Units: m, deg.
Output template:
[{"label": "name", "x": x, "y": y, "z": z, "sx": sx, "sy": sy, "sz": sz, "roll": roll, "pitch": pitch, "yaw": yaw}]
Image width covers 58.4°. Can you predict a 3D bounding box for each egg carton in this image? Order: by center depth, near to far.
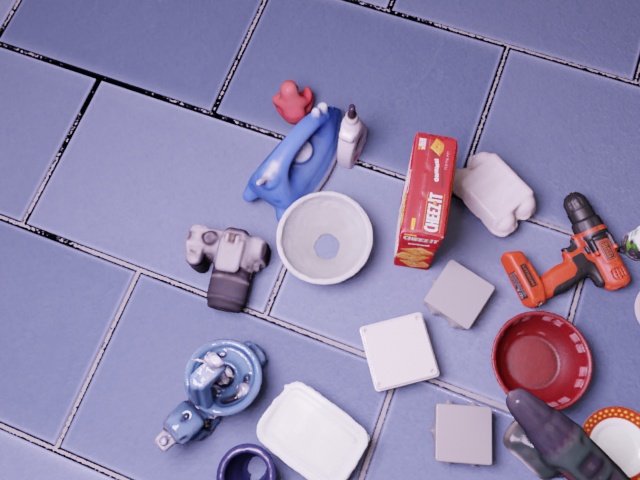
[{"label": "egg carton", "x": 0.307, "y": -0.083, "z": 1.020, "sx": 0.107, "sy": 0.069, "sz": 0.150, "roll": -40, "pitch": 77, "yaw": -8}]

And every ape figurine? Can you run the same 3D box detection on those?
[{"label": "ape figurine", "x": -0.053, "y": -0.267, "z": 1.076, "sx": 0.077, "sy": 0.092, "sz": 0.076, "roll": 4, "pitch": 75, "yaw": 4}]

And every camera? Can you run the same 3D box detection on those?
[{"label": "camera", "x": -0.169, "y": 0.050, "z": 0.991, "sx": 0.143, "sy": 0.101, "sz": 0.137, "roll": 10, "pitch": 76, "yaw": 6}]

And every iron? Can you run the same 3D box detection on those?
[{"label": "iron", "x": -0.035, "y": -0.165, "z": 1.022, "sx": 0.118, "sy": 0.141, "sz": 0.258, "roll": 32, "pitch": 79, "yaw": 11}]

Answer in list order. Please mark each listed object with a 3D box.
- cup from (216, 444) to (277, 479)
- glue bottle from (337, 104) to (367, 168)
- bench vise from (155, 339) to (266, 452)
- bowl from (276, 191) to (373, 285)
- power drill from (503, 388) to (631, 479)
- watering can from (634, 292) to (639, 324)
[{"label": "cup", "x": -0.117, "y": 0.378, "z": 0.903, "sx": 0.091, "sy": 0.095, "sz": 0.118, "roll": 39, "pitch": 80, "yaw": 12}, {"label": "glue bottle", "x": 0.056, "y": -0.192, "z": 1.008, "sx": 0.037, "sy": 0.173, "sz": 0.078, "roll": 21, "pitch": 77, "yaw": 9}, {"label": "bench vise", "x": -0.168, "y": 0.243, "z": 0.877, "sx": 0.121, "sy": 0.220, "sz": 0.207, "roll": 23, "pitch": 77, "yaw": 9}, {"label": "bowl", "x": 0.009, "y": 0.004, "z": 1.008, "sx": 0.167, "sy": 0.075, "sz": 0.167, "roll": -1, "pitch": 75, "yaw": 3}, {"label": "power drill", "x": 0.344, "y": 0.306, "z": 0.840, "sx": 0.229, "sy": 0.208, "sz": 0.076, "roll": 41, "pitch": 81, "yaw": 12}, {"label": "watering can", "x": 0.580, "y": 0.104, "z": 0.891, "sx": 0.100, "sy": 0.194, "sz": 0.173, "roll": 33, "pitch": 79, "yaw": 11}]
